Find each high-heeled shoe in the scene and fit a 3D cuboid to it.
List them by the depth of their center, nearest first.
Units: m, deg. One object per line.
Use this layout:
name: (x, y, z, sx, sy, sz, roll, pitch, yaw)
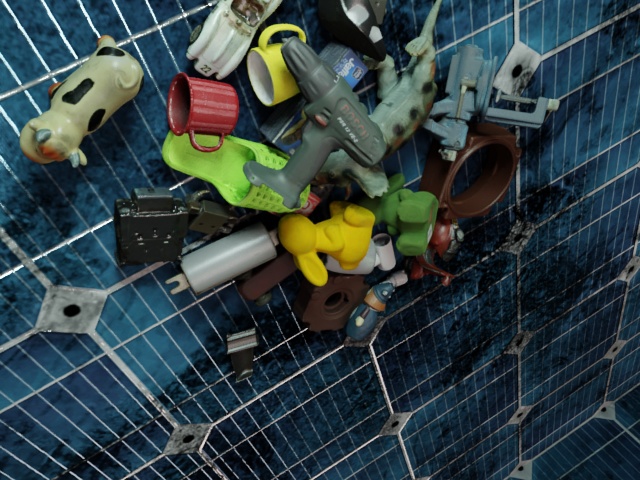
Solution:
high-heeled shoe: (0.055, -0.401, 0.828, 0.248, 0.086, 0.145, 34, 86, -44)

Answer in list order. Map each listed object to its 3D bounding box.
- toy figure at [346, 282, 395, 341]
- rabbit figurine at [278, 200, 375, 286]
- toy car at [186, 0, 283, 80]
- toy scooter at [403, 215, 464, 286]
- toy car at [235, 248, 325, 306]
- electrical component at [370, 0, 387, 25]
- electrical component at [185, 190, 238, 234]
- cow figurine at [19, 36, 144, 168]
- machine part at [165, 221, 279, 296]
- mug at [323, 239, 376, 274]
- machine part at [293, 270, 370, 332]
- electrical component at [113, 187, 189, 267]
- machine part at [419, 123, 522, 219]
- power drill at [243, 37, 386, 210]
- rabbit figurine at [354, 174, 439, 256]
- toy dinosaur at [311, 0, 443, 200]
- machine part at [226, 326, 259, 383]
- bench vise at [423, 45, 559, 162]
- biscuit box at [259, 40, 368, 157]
toy figure: (0.113, 0.155, 1.205, 0.058, 0.064, 0.154, 29, 101, -6)
rabbit figurine: (-0.002, -0.003, 1.019, 0.173, 0.122, 0.162, 6, 111, -26)
toy car: (-0.118, -0.327, 0.785, 0.073, 0.056, 0.201, 28, 104, -42)
toy scooter: (0.274, 0.029, 1.234, 0.075, 0.135, 0.183, 13, 113, -36)
toy car: (-0.079, 0.049, 1.085, 0.202, 0.053, 0.089, -38, 114, -6)
electrical component: (0.082, -0.382, 0.893, 0.063, 0.021, 0.093, -6, 124, -29)
electrical component: (-0.193, -0.050, 0.952, 0.102, 0.045, 0.078, 10, 144, -33)
cow figurine: (-0.319, -0.176, 0.722, 0.195, 0.127, 0.085, -43, 131, -1)
machine part: (-0.171, 0.033, 1.000, 0.243, 0.079, 0.079, -26, 132, -12)
mug: (0.058, 0.024, 1.134, 0.107, 0.081, 0.109, -3, 132, -21)
machine part: (0.028, 0.130, 1.209, 0.179, 0.056, 0.179, -17, 131, -21)
electrical component: (-0.284, -0.025, 0.902, 0.115, 0.058, 0.134, -7, 126, -30)
machine part: (0.329, -0.148, 1.174, 0.201, 0.087, 0.201, -6, 123, -28)
power drill: (-0.026, -0.161, 0.824, 0.232, 0.086, 0.207, 36, 104, -26)
rabbit figurine: (0.146, -0.067, 1.089, 0.121, 0.170, 0.159, 79, 29, -42)
toy dinosaur: (0.135, -0.233, 0.978, 0.405, 0.131, 0.192, -48, 145, 1)
machine part: (-0.170, 0.252, 1.187, 0.084, 0.039, 0.138, -16, 127, -28)
bench vise: (0.320, -0.248, 1.019, 0.129, 0.241, 0.223, 18, 84, -78)
biscuit box: (-0.012, -0.238, 0.912, 0.202, 0.063, 0.059, -49, 134, 8)
